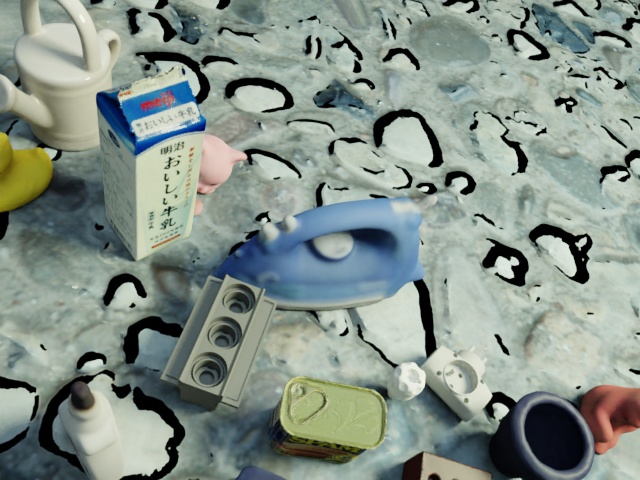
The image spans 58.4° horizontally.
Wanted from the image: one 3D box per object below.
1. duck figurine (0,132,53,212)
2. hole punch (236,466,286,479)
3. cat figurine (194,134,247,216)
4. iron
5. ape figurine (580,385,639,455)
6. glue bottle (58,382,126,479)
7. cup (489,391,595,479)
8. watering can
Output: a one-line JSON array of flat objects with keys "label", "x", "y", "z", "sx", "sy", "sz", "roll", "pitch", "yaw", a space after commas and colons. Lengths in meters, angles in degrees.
[{"label": "duck figurine", "x": -0.349, "y": -0.084, "z": 0.622, "sx": 0.105, "sy": 0.086, "sz": 0.077, "roll": -25, "pitch": 68, "yaw": -29}, {"label": "hole punch", "x": -0.052, "y": 0.260, "z": 0.491, "sx": 0.101, "sy": 0.091, "sz": 0.109, "roll": 28, "pitch": 54, "yaw": 2}, {"label": "cat figurine", "x": -0.156, "y": -0.093, "z": 0.669, "sx": 0.128, "sy": 0.117, "sz": 0.067, "roll": 24, "pitch": 54, "yaw": -1}, {"label": "iron", "x": 0.006, "y": 0.002, "z": 0.644, "sx": 0.259, "sy": 0.141, "sz": 0.118, "roll": -8, "pitch": 61, "yaw": -22}, {"label": "ape figurine", "x": 0.349, "y": 0.198, "z": 0.656, "sx": 0.078, "sy": 0.092, "sz": 0.076, "roll": 7, "pitch": 56, "yaw": -13}, {"label": "glue bottle", "x": -0.188, "y": 0.150, "z": 0.468, "sx": 0.037, "sy": 0.173, "sz": 0.078, "roll": -25, "pitch": 68, "yaw": -29}, {"label": "cup", "x": 0.221, "y": 0.228, "z": 0.594, "sx": 0.092, "sy": 0.095, "sz": 0.117, "roll": 10, "pitch": 56, "yaw": -11}, {"label": "watering can", "x": -0.291, "y": -0.194, "z": 0.645, "sx": 0.101, "sy": 0.194, "sz": 0.173, "roll": 16, "pitch": 55, "yaw": -7}]
